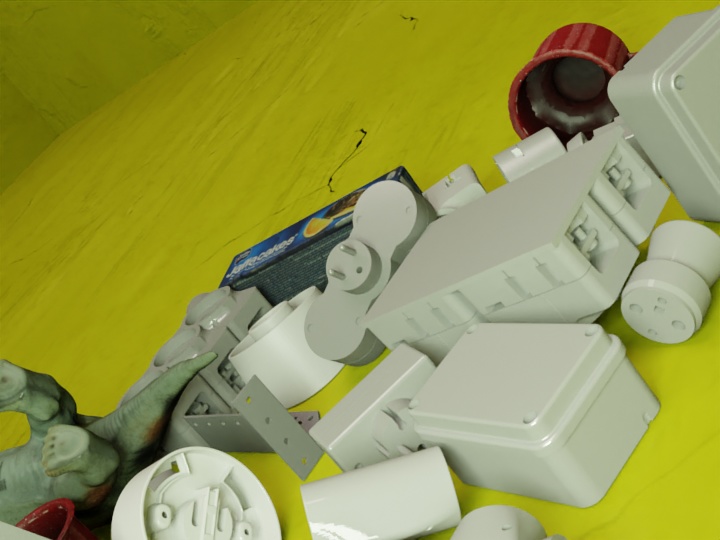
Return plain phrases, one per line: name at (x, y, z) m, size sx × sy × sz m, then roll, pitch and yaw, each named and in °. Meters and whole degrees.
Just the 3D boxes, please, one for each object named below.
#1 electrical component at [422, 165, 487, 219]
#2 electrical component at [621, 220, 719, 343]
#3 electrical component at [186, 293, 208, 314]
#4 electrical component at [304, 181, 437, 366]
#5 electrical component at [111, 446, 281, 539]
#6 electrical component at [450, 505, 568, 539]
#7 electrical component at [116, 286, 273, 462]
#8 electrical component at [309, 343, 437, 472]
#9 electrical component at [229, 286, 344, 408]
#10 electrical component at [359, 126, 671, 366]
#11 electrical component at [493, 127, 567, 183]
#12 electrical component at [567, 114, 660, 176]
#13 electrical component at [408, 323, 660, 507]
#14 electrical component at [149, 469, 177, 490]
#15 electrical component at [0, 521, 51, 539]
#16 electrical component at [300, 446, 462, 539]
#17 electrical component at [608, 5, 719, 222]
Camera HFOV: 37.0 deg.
electrical component at (0.064, -0.032, 0.837) m, size 0.089 × 0.050 × 0.055 m, roll -35°, pitch 20°, yaw 11°
electrical component at (0.172, 0.007, 0.589) m, size 0.045 × 0.045 × 0.055 m, roll -13°, pitch 33°, yaw 49°
electrical component at (-0.143, 0.049, 1.027) m, size 0.040 × 0.040 × 0.078 m, roll -39°, pitch 21°, yaw -1°
electrical component at (0.000, 0.000, 0.775) m, size 0.052 × 0.074 × 0.138 m, roll 25°, pitch 91°, yaw 31°
electrical component at (-0.099, 0.158, 0.656) m, size 0.064 × 0.099 × 0.099 m, roll -26°, pitch 24°, yaw 46°
electrical component at (0.076, 0.141, 0.475) m, size 0.079 × 0.043 × 0.077 m, roll -28°, pitch 23°, yaw 26°
electrical component at (-0.137, 0.087, 0.909) m, size 0.089 × 0.061 × 0.150 m, roll -18°, pitch 29°, yaw 43°
electrical component at (0.024, 0.095, 0.648) m, size 0.083 × 0.047 × 0.076 m, roll -43°, pitch 21°, yaw -10°
electrical component at (-0.054, 0.061, 0.857) m, size 0.099 × 0.064 × 0.099 m, roll -38°, pitch 7°, yaw 6°
electrical component at (0.096, -0.003, 0.679) m, size 0.186 × 0.060 × 0.105 m, roll -27°, pitch 22°, yaw 52°
electrical component at (0.134, -0.074, 0.806) m, size 0.047 × 0.055 × 0.055 m, roll -32°, pitch 22°, yaw 8°
electrical component at (0.180, -0.081, 0.758) m, size 0.055 × 0.048 × 0.066 m, roll -22°, pitch 25°, yaw 20°
electrical component at (0.089, 0.073, 0.573) m, size 0.078 × 0.057 × 0.113 m, roll -49°, pitch 23°, yaw -25°
electrical component at (-0.131, 0.171, 0.752) m, size 0.043 × 0.043 × 0.081 m, roll -44°, pitch 22°, yaw -13°
electrical component at (-0.207, 0.236, 0.579) m, size 0.060 × 0.105 × 0.186 m, roll -12°, pitch 53°, yaw 55°
electrical component at (0.011, 0.130, 0.586) m, size 0.077 × 0.043 × 0.079 m, roll -15°, pitch -18°, yaw -4°
electrical component at (0.211, -0.089, 0.626) m, size 0.078 × 0.113 × 0.057 m, roll -43°, pitch 19°, yaw -13°
